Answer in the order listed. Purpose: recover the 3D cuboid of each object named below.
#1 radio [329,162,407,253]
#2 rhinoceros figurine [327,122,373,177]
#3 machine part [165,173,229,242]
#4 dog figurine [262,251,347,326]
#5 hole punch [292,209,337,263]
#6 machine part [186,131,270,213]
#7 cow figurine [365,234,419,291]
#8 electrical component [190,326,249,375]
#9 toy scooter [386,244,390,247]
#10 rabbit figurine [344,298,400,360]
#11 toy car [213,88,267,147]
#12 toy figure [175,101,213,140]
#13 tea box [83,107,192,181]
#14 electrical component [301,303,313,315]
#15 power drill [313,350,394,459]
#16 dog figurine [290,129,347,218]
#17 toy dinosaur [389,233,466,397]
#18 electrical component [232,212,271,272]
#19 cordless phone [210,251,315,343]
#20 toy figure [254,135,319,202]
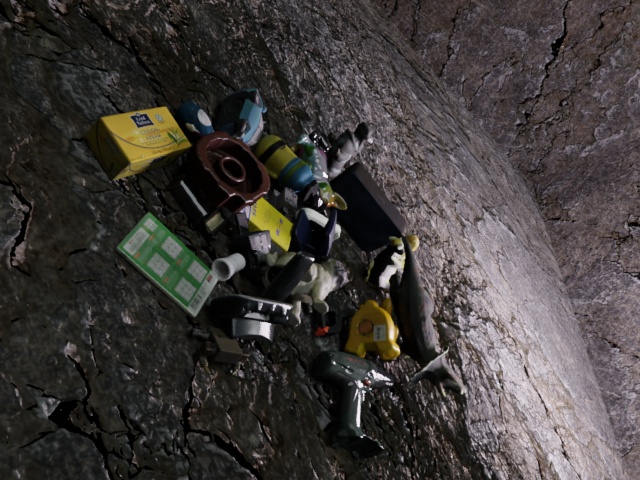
[{"bbox_3d":[0.118,-0.083,1.465,0.229,0.131,0.073,51,32,-11],"label":"radio"},{"bbox_3d":[0.068,-0.245,1.481,0.112,0.190,0.073,15,39,-42],"label":"rhinoceros figurine"},{"bbox_3d":[-0.239,-0.068,1.057,0.138,0.039,0.084,51,41,-15],"label":"machine part"},{"bbox_3d":[-0.029,0.064,1.136,0.172,0.121,0.190,64,27,-17],"label":"dog figurine"},{"bbox_3d":[-0.003,-0.004,1.246,0.142,0.092,0.115,-79,159,-52],"label":"hole punch"},{"bbox_3d":[-0.187,-0.137,1.091,0.179,0.056,0.179,32,39,-30],"label":"machine part"},{"bbox_3d":[0.187,0.048,1.423,0.098,0.167,0.068,23,15,-24],"label":"cow figurine"},{"bbox_3d":[-0.173,0.191,0.924,0.102,0.045,0.078,19,21,-49],"label":"electrical component"},{"bbox_3d":[0.203,-0.052,1.610,0.183,0.075,0.135,58,32,-7],"label":"toy scooter"},{"bbox_3d":[0.131,0.221,1.266,0.173,0.122,0.162,48,29,-51],"label":"rabbit figurine"},{"bbox_3d":[-0.178,-0.270,1.253,0.102,0.109,0.162,50,37,-47],"label":"toy car"},{"bbox_3d":[-0.248,-0.226,1.160,0.154,0.058,0.064,51,58,-15],"label":"toy figure"},{"bbox_3d":[-0.333,-0.181,0.994,0.098,0.068,0.169,56,33,-4],"label":"tea box"},{"bbox_3d":[-0.041,0.118,1.183,0.063,0.021,0.094,23,47,-42],"label":"electrical component"},{"bbox_3d":[0.085,0.337,1.117,0.232,0.086,0.207,34,43,-31],"label":"power drill"},{"bbox_3d":[-0.007,-0.164,1.395,0.219,0.108,0.191,61,29,-4],"label":"dog figurine"},{"bbox_3d":[0.233,0.189,1.293,0.192,0.131,0.404,-70,143,-87],"label":"toy dinosaur"},{"bbox_3d":[-0.138,0.001,1.092,0.075,0.048,0.119,-13,98,-58],"label":"electrical component"},{"bbox_3d":[-0.094,0.090,0.974,0.146,0.184,0.089,21,21,-50],"label":"cordless phone"},{"bbox_3d":[-0.079,-0.175,1.284,0.180,0.089,0.082,40,25,13],"label":"toy figure"}]
